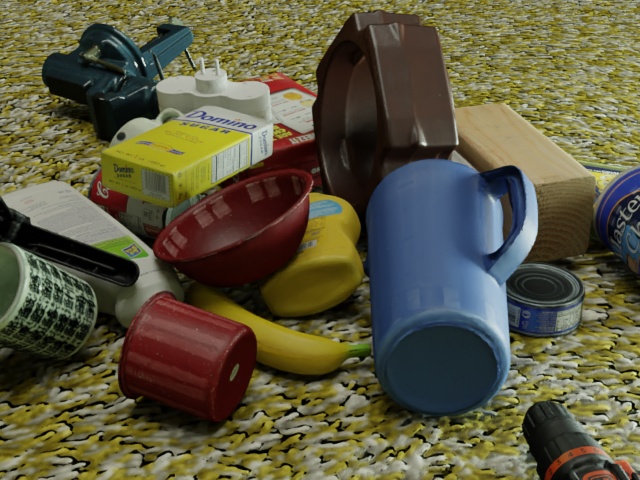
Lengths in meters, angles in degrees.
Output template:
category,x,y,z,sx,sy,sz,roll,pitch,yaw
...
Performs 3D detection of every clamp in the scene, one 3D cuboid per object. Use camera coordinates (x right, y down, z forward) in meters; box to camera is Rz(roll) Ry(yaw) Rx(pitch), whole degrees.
category,x,y,z,sx,sy,sz,roll,pitch,yaw
clamp,-0.267,-0.005,0.951,0.164,0.036,0.210,30,-14,-37

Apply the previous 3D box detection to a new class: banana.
category,x,y,z,sx,sy,sz,roll,pitch,yaw
banana,-0.055,0.081,0.947,0.198,0.037,0.069,20,14,29

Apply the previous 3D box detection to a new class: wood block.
category,x,y,z,sx,sy,sz,roll,pitch,yaw
wood block,0.199,-0.064,1.132,0.090,0.091,0.206,-8,29,-14

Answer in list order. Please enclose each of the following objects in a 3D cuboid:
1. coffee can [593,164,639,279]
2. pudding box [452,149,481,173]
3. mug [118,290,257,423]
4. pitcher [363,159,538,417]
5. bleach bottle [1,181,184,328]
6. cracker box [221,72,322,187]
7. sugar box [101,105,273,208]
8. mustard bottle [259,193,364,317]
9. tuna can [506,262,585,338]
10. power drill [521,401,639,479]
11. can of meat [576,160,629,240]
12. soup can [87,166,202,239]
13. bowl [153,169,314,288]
category,x,y,z,sx,sy,sz,roll,pitch,yaw
coffee can,0.343,-0.001,1.038,0.102,0.103,0.140,-5,29,-12
pudding box,0.134,-0.047,1.131,0.039,0.090,0.114,-8,29,-17
mug,-0.100,0.098,0.868,0.082,0.093,0.117,17,-5,18
pitcher,0.111,0.033,0.931,0.145,0.149,0.242,6,31,0
bleach bottle,-0.217,0.024,1.018,0.102,0.068,0.251,-23,39,-34
cracker box,-0.068,-0.128,1.297,0.164,0.072,0.214,-17,34,-26
sugar box,-0.134,-0.091,1.107,0.093,0.048,0.175,18,33,26
mustard bottle,-0.007,0.002,1.060,0.096,0.058,0.191,-23,24,12
tuna can,0.204,0.055,1.002,0.086,0.034,0.086,1,28,-1
power drill,0.254,0.171,0.762,0.187,0.057,0.184,-7,33,-9
can of meat,0.315,-0.039,1.144,0.102,0.057,0.084,7,28,-17
soup can,-0.185,-0.040,1.130,0.102,0.068,0.068,17,32,25
bowl,-0.071,-0.003,0.988,0.162,0.055,0.162,-21,22,9
